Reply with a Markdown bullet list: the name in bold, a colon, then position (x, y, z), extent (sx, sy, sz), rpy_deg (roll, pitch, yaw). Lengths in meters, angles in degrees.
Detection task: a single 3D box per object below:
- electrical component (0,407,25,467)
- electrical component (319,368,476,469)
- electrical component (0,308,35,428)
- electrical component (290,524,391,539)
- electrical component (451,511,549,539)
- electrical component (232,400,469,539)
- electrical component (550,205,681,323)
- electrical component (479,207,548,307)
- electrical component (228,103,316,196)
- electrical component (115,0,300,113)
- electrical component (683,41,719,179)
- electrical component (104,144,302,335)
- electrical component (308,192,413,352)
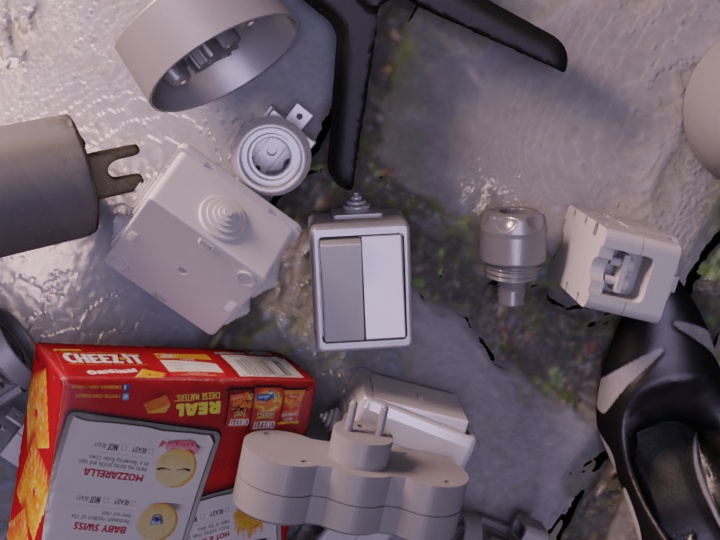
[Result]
- **electrical component**: position (-0.195, 0.104, 0.699), extent (0.066, 0.048, 0.055), rpy_deg (38, 106, -11)
- **electrical component**: position (0.022, 0.104, 0.705), extent (0.096, 0.061, 0.061), rpy_deg (22, 101, -9)
- **electrical component**: position (-0.238, 0.060, 0.677), extent (0.057, 0.058, 0.078), rpy_deg (-32, 77, -1)
- **electrical component**: position (-0.004, 0.198, 0.733), extent (0.076, 0.047, 0.083), rpy_deg (38, 98, -11)
- **electrical component**: position (0.084, 0.199, 0.735), extent (0.057, 0.058, 0.078), rpy_deg (24, 100, -12)
- **electrical component**: position (-0.002, 0.113, 0.642), extent (0.138, 0.052, 0.073), rpy_deg (10, 102, -10)
- **electrical component**: position (0.162, -0.004, 0.675), extent (0.056, 0.089, 0.050), rpy_deg (13, 102, -7)
- **electrical component**: position (0.099, -0.008, 0.694), extent (0.043, 0.043, 0.062), rpy_deg (-1, 105, -4)
- **electrical component**: position (-0.054, -0.072, 0.662), extent (0.048, 0.055, 0.066), rpy_deg (38, 98, -11)
- **electrical component**: position (-0.090, -0.135, 0.626), extent (0.099, 0.099, 0.064), rpy_deg (-37, 97, 5)
- **electrical component**: position (0.266, -0.100, 0.675), extent (0.108, 0.060, 0.108), rpy_deg (-1, 103, -4)
- **electrical component**: position (-0.098, -0.015, 0.653), extent (0.100, 0.048, 0.100), rpy_deg (36, 139, -11)
- **electrical component**: position (0.000, 0.000, 0.680), extent (0.062, 0.061, 0.096), rpy_deg (-3, 103, -3)
